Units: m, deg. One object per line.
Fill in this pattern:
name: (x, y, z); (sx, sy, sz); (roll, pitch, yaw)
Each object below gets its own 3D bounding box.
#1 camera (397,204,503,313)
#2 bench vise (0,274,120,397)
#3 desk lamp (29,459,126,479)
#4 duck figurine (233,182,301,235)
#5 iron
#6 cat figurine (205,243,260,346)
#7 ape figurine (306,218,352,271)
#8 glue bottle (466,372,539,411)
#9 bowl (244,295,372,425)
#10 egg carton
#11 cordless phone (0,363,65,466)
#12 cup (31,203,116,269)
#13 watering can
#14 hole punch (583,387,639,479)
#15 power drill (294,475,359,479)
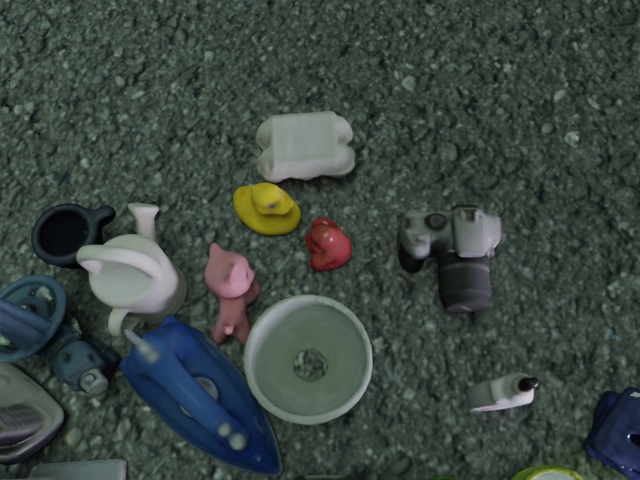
camera: (0.183, 0.027, 0.795); (0.143, 0.101, 0.137); (0, 70, 2)
bench vise: (-0.349, 0.106, 0.718); (0.207, 0.220, 0.121); (19, 72, 9)
desk lamp: (-0.356, 0.303, 0.649); (0.203, 0.213, 0.118); (-5, 70, 0)
duck figurine: (-0.081, -0.056, 0.840); (0.104, 0.086, 0.077); (22, 72, 9)
iron: (-0.146, 0.202, 0.719); (0.258, 0.141, 0.119); (40, 76, 14)
cat figurine: (-0.122, 0.072, 0.778); (0.067, 0.118, 0.128); (-1, 70, 2)
ape figurine: (0.007, 0.003, 0.813); (0.076, 0.092, 0.078); (21, 72, 9)
glue bottle: (0.232, 0.183, 0.698); (0.078, 0.173, 0.037); (-9, 70, -1)
bowl: (-0.015, 0.161, 0.765); (0.167, 0.075, 0.167); (0, 70, 2)
egg carton: (-0.023, -0.141, 0.878); (0.150, 0.069, 0.107); (-5, 70, 0)
cordless phone: (-0.418, 0.207, 0.701); (0.147, 0.185, 0.094); (32, 74, 13)
cup: (-0.337, -0.002, 0.823); (0.118, 0.095, 0.091); (-33, 72, -10)
watering can: (-0.249, 0.036, 0.754); (0.101, 0.194, 0.173); (-14, 70, -3)
hole punch: (0.403, 0.249, 0.713); (0.108, 0.091, 0.101); (27, 73, 11)
power drill: (-0.001, 0.308, 0.640); (0.229, 0.208, 0.075); (-2, 70, 1)
